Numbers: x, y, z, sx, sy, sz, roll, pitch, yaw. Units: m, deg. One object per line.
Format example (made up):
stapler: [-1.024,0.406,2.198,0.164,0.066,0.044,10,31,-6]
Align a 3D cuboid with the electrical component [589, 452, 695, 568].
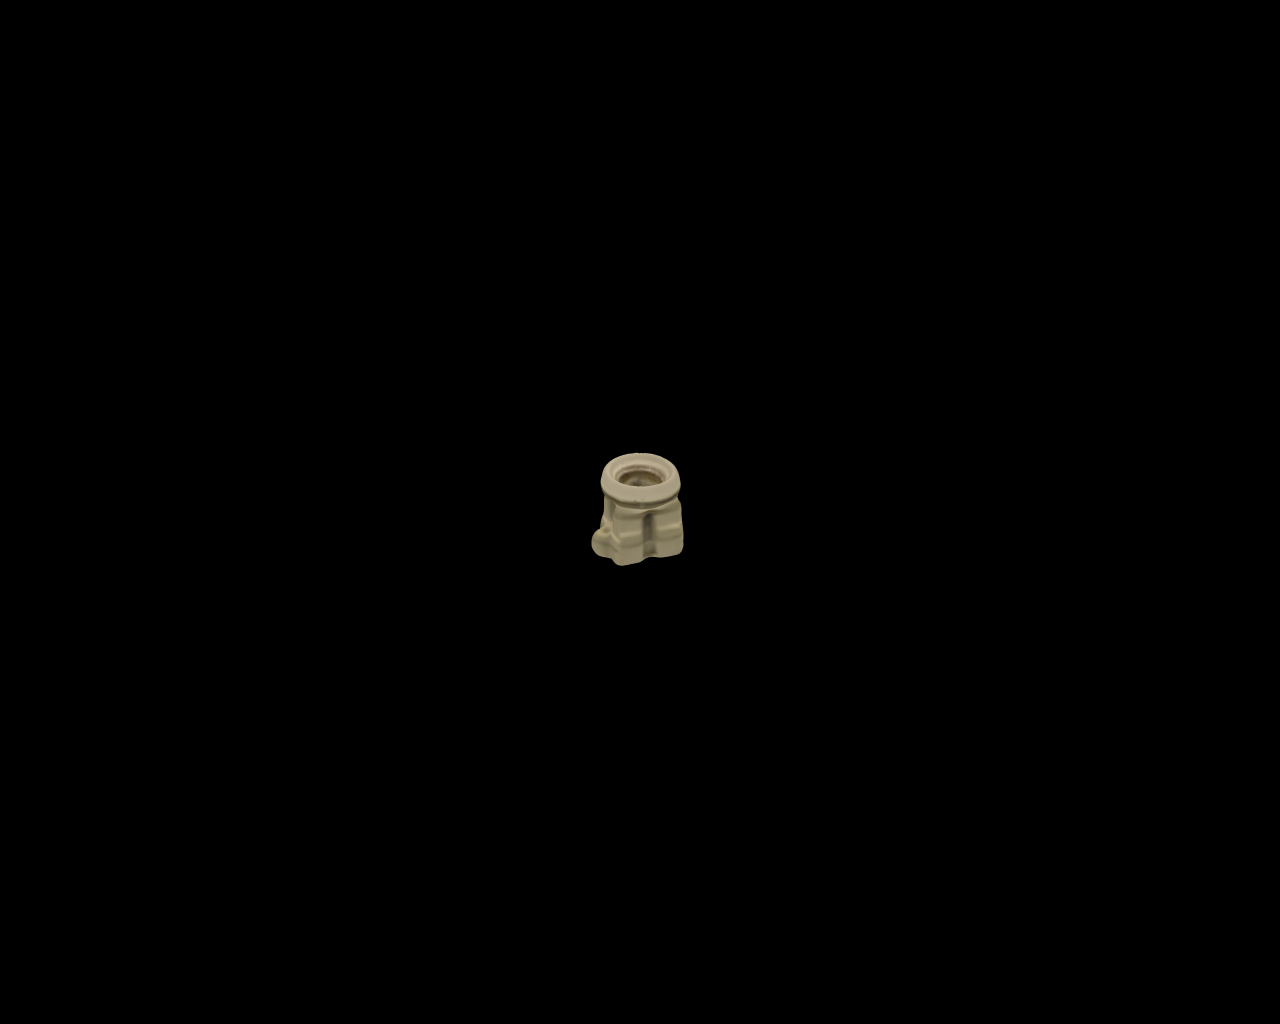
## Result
electrical component: [0.001,-0.003,0.650,0.066,0.055,0.048,-11,36,-16]
